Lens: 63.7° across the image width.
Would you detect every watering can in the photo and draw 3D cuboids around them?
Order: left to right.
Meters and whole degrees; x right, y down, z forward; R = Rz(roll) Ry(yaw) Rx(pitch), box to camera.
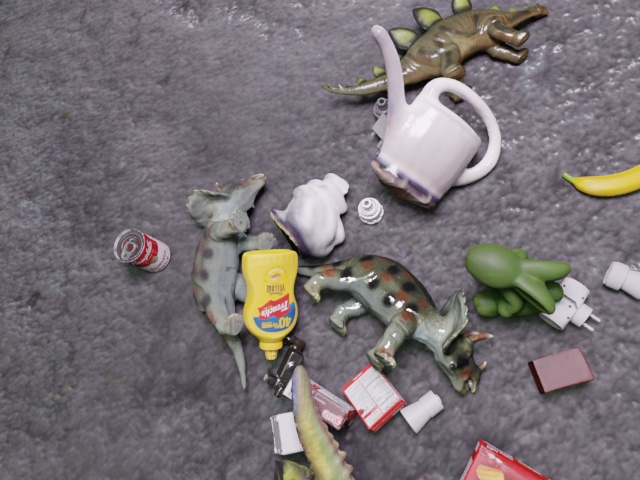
[{"bbox_3d":[0.170,-0.192,0.902,0.223,0.345,0.105,-56,24,8],"label":"watering can"}]

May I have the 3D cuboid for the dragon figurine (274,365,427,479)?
[{"bbox_3d":[0.057,0.406,0.788,0.242,0.122,0.412,6,85,-16],"label":"dragon figurine"}]

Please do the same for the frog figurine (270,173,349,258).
[{"bbox_3d":[0.003,-0.049,0.971,0.160,0.123,0.136,-38,100,-9],"label":"frog figurine"}]
